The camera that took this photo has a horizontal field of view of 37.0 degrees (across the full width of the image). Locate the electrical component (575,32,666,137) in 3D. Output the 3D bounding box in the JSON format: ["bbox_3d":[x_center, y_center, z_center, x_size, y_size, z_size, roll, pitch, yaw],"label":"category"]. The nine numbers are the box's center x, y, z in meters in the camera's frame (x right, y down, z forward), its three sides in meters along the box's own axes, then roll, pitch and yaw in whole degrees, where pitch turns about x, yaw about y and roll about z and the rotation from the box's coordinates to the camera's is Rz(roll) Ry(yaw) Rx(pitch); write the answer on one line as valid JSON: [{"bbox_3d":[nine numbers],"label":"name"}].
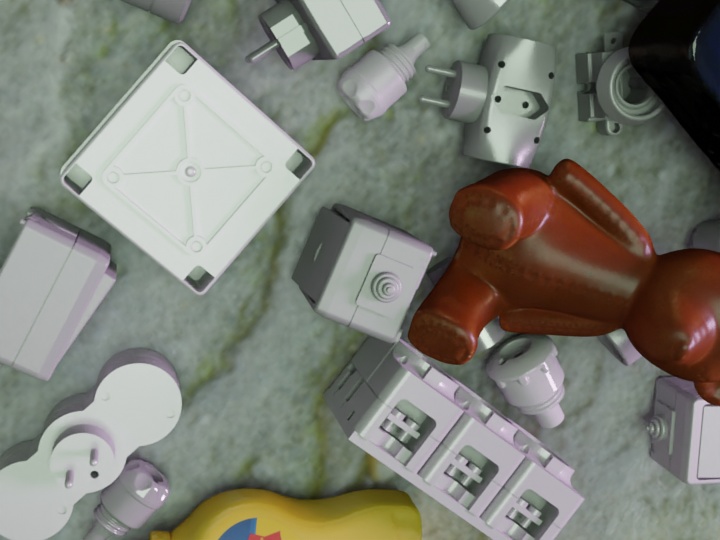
[{"bbox_3d":[0.166,-0.117,0.681,0.048,0.055,0.066,-8,102,-10],"label":"electrical component"}]

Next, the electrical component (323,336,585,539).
[{"bbox_3d":[0.060,0.108,0.684,0.150,0.089,0.061,37,91,-16],"label":"electrical component"}]

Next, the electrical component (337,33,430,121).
[{"bbox_3d":[0.017,-0.122,0.660,0.061,0.035,0.035,-42,106,-4],"label":"electrical component"}]

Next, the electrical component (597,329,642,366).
[{"bbox_3d":[0.179,0.030,0.713,0.047,0.055,0.055,-39,106,1],"label":"electrical component"}]

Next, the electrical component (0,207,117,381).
[{"bbox_3d":[-0.187,0.020,0.629,0.061,0.062,0.096,27,94,-15],"label":"electrical component"}]

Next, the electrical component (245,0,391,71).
[{"bbox_3d":[-0.033,-0.140,0.620,0.076,0.083,0.047,-33,105,-4],"label":"electrical component"}]

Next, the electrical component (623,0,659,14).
[{"bbox_3d":[0.193,-0.210,0.666,0.150,0.062,0.089,24,95,-15],"label":"electrical component"}]

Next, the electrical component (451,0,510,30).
[{"bbox_3d":[0.064,-0.181,0.654,0.055,0.045,0.045,42,90,-15],"label":"electrical component"}]

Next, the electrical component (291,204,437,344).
[{"bbox_3d":[0.000,0.000,0.647,0.061,0.096,0.061,22,95,-13],"label":"electrical component"}]

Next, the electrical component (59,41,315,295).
[{"bbox_3d":[-0.102,-0.060,0.635,0.109,0.056,0.108,41,90,-16],"label":"electrical component"}]

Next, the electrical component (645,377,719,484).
[{"bbox_3d":[0.245,0.110,0.738,0.096,0.061,0.061,0,101,-12],"label":"electrical component"}]

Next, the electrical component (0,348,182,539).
[{"bbox_3d":[-0.166,0.109,0.644,0.138,0.074,0.052,-42,106,-2],"label":"electrical component"}]

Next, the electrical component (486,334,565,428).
[{"bbox_3d":[0.116,0.076,0.714,0.048,0.048,0.062,-31,111,-5],"label":"electrical component"}]

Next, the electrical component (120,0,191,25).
[{"bbox_3d":[-0.111,-0.217,0.605,0.074,0.052,0.138,21,96,-15],"label":"electrical component"}]

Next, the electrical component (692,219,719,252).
[{"bbox_3d":[0.254,-0.018,0.713,0.044,0.065,0.044,1,87,-26],"label":"electrical component"}]

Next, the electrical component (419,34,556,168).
[{"bbox_3d":[0.076,-0.108,0.670,0.079,0.043,0.077,10,98,-14],"label":"electrical component"}]

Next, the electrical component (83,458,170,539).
[{"bbox_3d":[-0.150,0.150,0.676,0.035,0.035,0.061,42,92,-16],"label":"electrical component"}]
